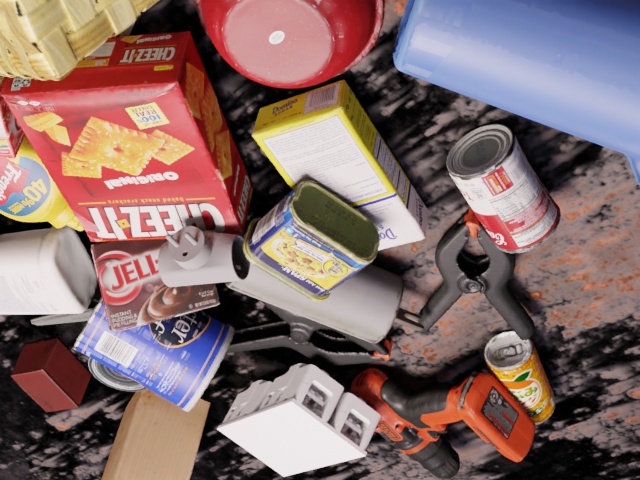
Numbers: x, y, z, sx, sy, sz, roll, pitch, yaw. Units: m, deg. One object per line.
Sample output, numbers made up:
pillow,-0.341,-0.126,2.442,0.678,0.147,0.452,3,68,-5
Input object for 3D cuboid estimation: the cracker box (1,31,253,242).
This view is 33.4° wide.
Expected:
cracker box,-0.168,-0.086,0.972,0.164,0.072,0.213,-1,143,14

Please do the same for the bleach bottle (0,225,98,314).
bleach bottle,-0.376,0.038,1.169,0.251,0.068,0.102,-3,134,18

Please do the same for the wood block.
wood block,-0.209,0.284,1.281,0.090,0.206,0.090,24,135,-13

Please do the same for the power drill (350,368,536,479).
power drill,0.146,0.211,1.200,0.184,0.057,0.188,45,146,-24

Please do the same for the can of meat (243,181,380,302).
can of meat,-0.007,0.001,0.994,0.102,0.057,0.084,32,138,-18

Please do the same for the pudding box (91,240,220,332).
pudding box,-0.166,0.037,1.075,0.113,0.090,0.039,-14,176,-13

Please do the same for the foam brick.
foam brick,-0.326,0.164,1.296,0.053,0.051,0.078,-11,132,25

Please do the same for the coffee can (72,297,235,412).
coffee can,-0.176,0.105,1.138,0.140,0.102,0.103,30,134,-7

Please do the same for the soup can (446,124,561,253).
soup can,0.166,-0.046,0.962,0.069,0.068,0.102,-18,129,28

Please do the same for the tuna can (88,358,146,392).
tuna can,-0.230,0.142,1.265,0.086,0.033,0.086,6,136,6

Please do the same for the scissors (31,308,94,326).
scissors,-0.233,0.095,1.227,0.202,0.016,0.096,-22,122,30

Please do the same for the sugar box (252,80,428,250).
sugar box,0.023,-0.061,0.994,0.093,0.048,0.176,-14,134,27

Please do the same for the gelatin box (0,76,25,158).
gelatin box,-0.280,-0.129,0.955,0.030,0.089,0.073,4,136,4

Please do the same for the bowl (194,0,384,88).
bowl,-0.030,-0.179,0.876,0.162,0.055,0.162,6,136,6

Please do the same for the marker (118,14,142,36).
marker,-0.161,-0.196,0.912,0.020,0.020,0.121,24,135,-12

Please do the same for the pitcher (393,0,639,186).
pitcher,0.188,-0.158,0.812,0.243,0.149,0.145,17,152,-1

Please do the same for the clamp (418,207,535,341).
clamp,0.165,0.041,1.072,0.120,0.039,0.171,6,136,3

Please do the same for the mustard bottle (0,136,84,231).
mustard bottle,-0.303,-0.071,1.043,0.096,0.058,0.191,-34,121,28

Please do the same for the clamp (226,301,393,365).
clamp,-0.026,0.098,1.174,0.210,0.036,0.165,20,138,-3
